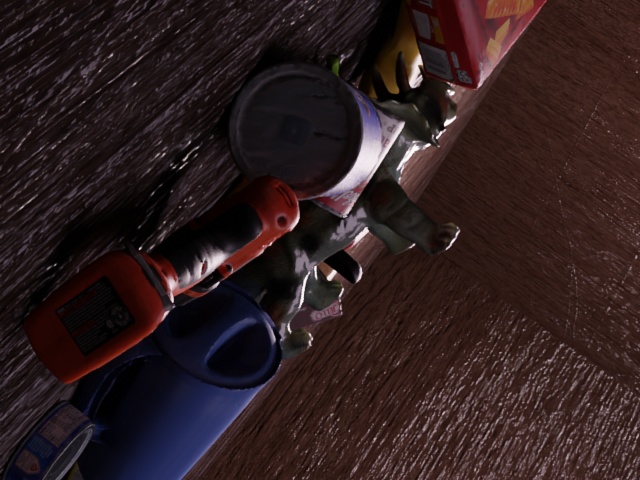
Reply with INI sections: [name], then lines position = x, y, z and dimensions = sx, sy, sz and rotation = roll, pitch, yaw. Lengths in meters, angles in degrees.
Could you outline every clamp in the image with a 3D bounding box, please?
[clamp]
position = -0.008, 0.002, 1.280
dimensions = 0.209, 0.165, 0.036
rotation = -58, 142, -55

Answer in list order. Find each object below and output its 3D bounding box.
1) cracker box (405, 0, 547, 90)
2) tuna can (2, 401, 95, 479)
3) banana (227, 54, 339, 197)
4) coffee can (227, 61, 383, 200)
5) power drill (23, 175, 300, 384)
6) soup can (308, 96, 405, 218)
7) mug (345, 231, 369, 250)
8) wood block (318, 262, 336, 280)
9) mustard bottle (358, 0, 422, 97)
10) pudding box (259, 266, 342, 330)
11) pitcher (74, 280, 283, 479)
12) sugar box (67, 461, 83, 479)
[cracker box]
position = 0.168, -0.274, 1.010
dimensions = 0.213, 0.072, 0.164
rotation = -51, 146, -18
[tuna can]
position = -0.234, 0.184, 0.927
dimensions = 0.086, 0.034, 0.086
rotation = -53, 174, -9
[banana]
position = -0.036, -0.083, 0.978
dimensions = 0.198, 0.037, 0.069
rotation = -56, 155, 9
[coffee can]
position = -0.008, -0.084, 0.851
dimensions = 0.103, 0.103, 0.140
rotation = -55, 174, 8
[power drill]
position = -0.118, 0.031, 0.745
dimensions = 0.185, 0.057, 0.187
rotation = -36, -179, 30
[soup can]
position = 0.021, -0.080, 0.954
dimensions = 0.102, 0.068, 0.068
rotation = -57, 174, 9
[mug]
position = 0.029, -0.036, 1.561
dimensions = 0.117, 0.093, 0.081
rotation = -8, -155, 44
[wood block]
position = -0.067, 0.079, 1.373
dimensions = 0.205, 0.091, 0.090
rotation = -46, 171, -51
[mustard bottle]
position = 0.097, -0.218, 1.123
dimensions = 0.096, 0.058, 0.192
rotation = -62, 180, -37
[pudding box]
position = -0.041, 0.071, 1.233
dimensions = 0.113, 0.039, 0.090
rotation = -16, -157, -10
[pitcher]
position = -0.155, 0.156, 1.027
dimensions = 0.243, 0.149, 0.145
rotation = -54, -170, 36
[sugar box]
position = -0.234, 0.247, 1.238
dimensions = 0.093, 0.048, 0.176
rotation = -59, 176, 30
